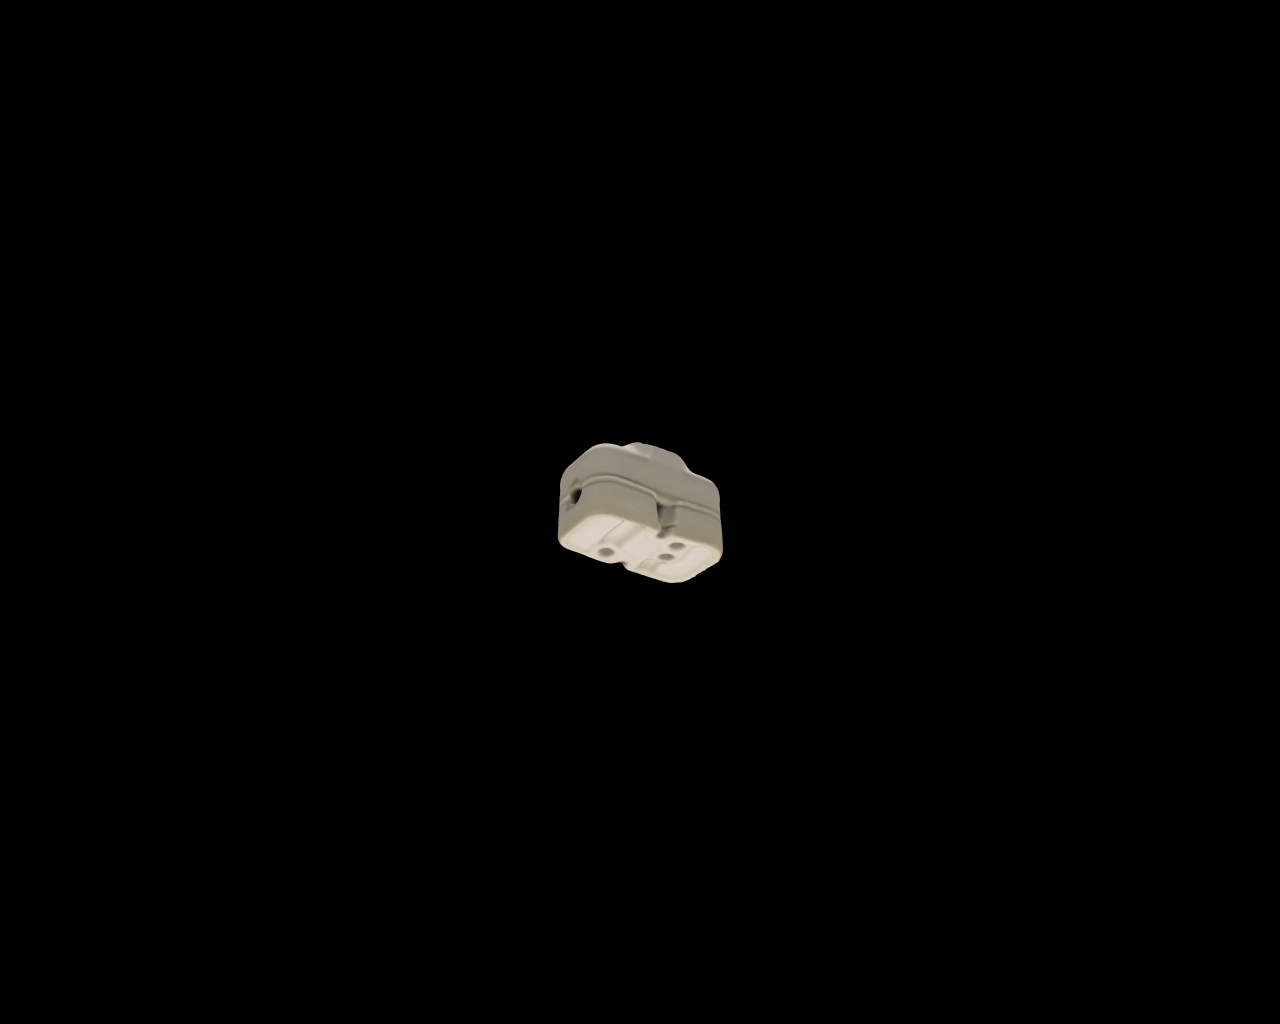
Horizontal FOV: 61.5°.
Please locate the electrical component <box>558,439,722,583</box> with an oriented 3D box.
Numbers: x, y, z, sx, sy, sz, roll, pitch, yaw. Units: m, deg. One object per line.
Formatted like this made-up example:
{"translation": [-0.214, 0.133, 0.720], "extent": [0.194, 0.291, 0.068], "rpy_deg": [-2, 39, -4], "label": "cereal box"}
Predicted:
{"translation": [0.001, -0.003, 0.650], "extent": [0.095, 0.059, 0.053], "rpy_deg": [19, -36, -29], "label": "electrical component"}
